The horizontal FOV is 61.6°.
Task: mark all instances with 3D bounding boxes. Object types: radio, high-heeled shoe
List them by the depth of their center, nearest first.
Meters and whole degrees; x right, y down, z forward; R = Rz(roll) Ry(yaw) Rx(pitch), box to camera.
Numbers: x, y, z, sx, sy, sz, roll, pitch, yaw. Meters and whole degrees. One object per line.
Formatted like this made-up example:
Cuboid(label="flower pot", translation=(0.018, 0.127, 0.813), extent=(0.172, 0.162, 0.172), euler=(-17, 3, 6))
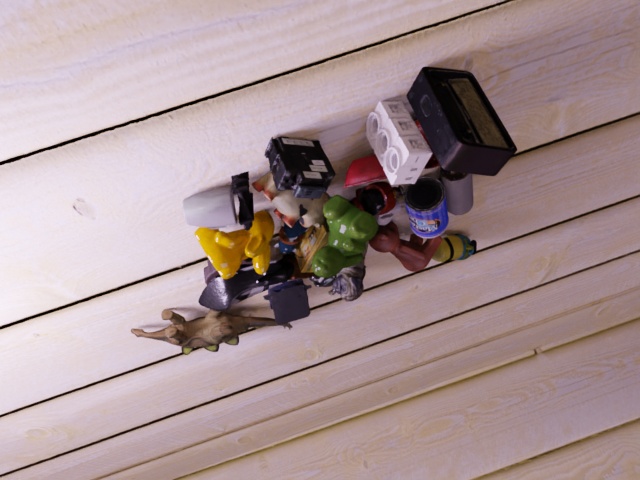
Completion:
Cuboid(label="radio", translation=(0.262, -0.229, 1.020), extent=(0.131, 0.230, 0.073), euler=(1, 142, -23))
Cuboid(label="high-heeled shoe", translation=(-0.184, 0.107, 1.351), extent=(0.249, 0.086, 0.145), euler=(-18, -176, 32))

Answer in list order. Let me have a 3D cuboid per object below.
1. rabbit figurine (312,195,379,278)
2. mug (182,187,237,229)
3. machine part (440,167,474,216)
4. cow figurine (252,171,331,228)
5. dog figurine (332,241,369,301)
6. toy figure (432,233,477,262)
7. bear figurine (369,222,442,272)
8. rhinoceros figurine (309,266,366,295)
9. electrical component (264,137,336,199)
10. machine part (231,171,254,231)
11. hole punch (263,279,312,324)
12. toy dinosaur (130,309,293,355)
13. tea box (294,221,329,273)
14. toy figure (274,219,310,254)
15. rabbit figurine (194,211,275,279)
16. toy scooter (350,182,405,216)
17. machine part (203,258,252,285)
Cuboid(label="rabbit figurine", translation=(0.040, 0.007, 1.186), extent=(0.170, 0.121, 0.159), euler=(-54, 163, -4))
Cuboid(label="mug", translation=(-0.234, -0.061, 1.142), extent=(0.107, 0.081, 0.109), euler=(-6, 152, -6))
Cuboid(label="machine part", translation=(0.347, -0.135, 1.353), extent=(0.079, 0.079, 0.243), euler=(-23, 147, 4))
Cuboid(label="cow figurine", translation=(-0.045, -0.094, 1.177), extent=(0.127, 0.086, 0.194), euler=(-44, 135, -5))
Cuboid(label="dog figurine", translation=(0.092, 0.043, 1.371), extent=(0.121, 0.191, 0.172), euler=(2, 140, -33))
Cuboid(label="toy figure", translation=(0.400, 0.025, 1.615), extent=(0.180, 0.089, 0.082), euler=(8, 131, -35))
Cuboid(label="bear figurine", translation=(0.219, 0.000, 1.477), extent=(0.195, 0.132, 0.120), euler=(36, 160, -21))
Cuboid(label="rhinoceros figurine", translation=(0.049, 0.101, 1.547), extent=(0.190, 0.073, 0.112), euler=(0, 144, -30))
Cuboid(label="electrical component", translation=(-0.038, -0.141, 1.069), extent=(0.115, 0.134, 0.058), euler=(0, 140, -27))
Cuboid(label="machine part", translation=(-0.161, -0.084, 1.143), extent=(0.039, 0.084, 0.138), euler=(1, 146, 3))
Cuboid(label="hole punch", translation=(-0.095, 0.169, 1.575), extent=(0.142, 0.092, 0.115), euler=(-12, 117, -9))
Cuboid(label="toy dinosaur", translation=(-0.303, 0.256, 1.563), extent=(0.471, 0.105, 0.198), euler=(-2, 152, -12))
Cuboid(label="tea box", translation=(-0.003, -0.004, 1.334), extent=(0.068, 0.098, 0.169), euler=(-1, 145, -28))
Cuboid(label="toy figure", translation=(-0.066, -0.020, 1.312), extent=(0.058, 0.064, 0.154), euler=(-47, 171, -36))
Cuboid(label="rabbit figurine", translation=(-0.175, 0.000, 1.219), extent=(0.173, 0.163, 0.121), euler=(-35, 137, -10))
Cuboid(label="toy scooter", translation=(0.139, -0.099, 1.261), extent=(0.135, 0.075, 0.184), euler=(-19, -176, -23))
Cuboid(label="machine part", translation=(-0.210, 0.080, 1.384), extent=(0.179, 0.056, 0.179), euler=(-14, 147, -9))
